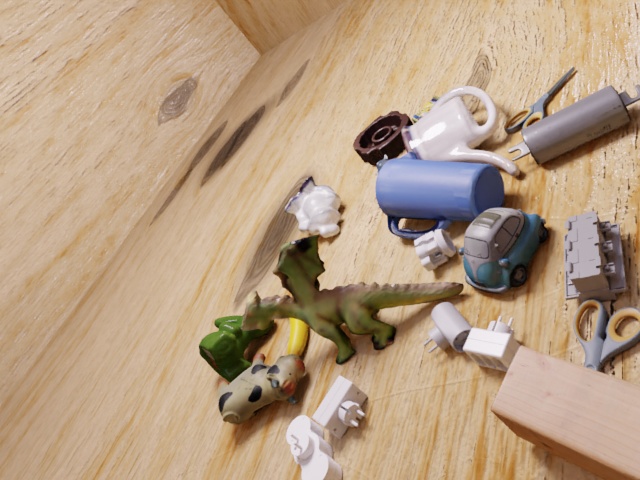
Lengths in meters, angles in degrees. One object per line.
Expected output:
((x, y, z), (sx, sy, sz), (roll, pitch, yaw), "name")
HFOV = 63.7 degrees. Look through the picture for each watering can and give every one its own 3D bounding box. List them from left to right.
((0.298, -0.217, 1.143), (0.222, 0.102, 0.356), (-30, 39, 24), "watering can")

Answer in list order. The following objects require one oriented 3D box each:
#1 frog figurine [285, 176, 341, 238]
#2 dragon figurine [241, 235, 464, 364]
((0.004, -0.067, 1.334), (0.138, 0.120, 0.161), (-42, 63, -14), "frog figurine")
((0.024, 0.091, 0.937), (0.406, 0.240, 0.125), (-31, 26, 26), "dragon figurine")
